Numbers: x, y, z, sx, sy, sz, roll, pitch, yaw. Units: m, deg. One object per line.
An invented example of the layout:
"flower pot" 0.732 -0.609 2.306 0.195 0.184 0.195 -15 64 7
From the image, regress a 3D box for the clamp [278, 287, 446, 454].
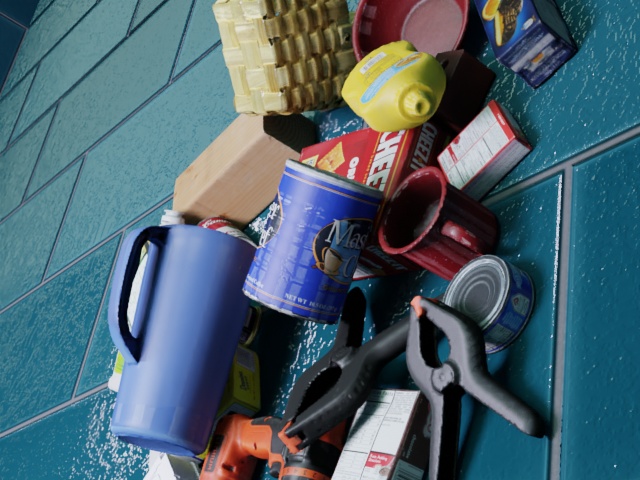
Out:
"clamp" 0.027 0.118 1.041 0.209 0.036 0.165 -46 23 -19

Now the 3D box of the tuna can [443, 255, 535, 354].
"tuna can" 0.150 0.057 0.961 0.086 0.033 0.086 -38 36 34

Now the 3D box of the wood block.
"wood block" -0.106 -0.094 1.461 0.206 0.090 0.090 -40 34 32

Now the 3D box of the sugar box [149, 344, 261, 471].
"sugar box" -0.140 0.209 1.279 0.176 0.048 0.093 -43 31 26

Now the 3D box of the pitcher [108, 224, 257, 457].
"pitcher" -0.160 0.108 1.190 0.145 0.149 0.243 96 -174 -70

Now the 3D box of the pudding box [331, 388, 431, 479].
"pudding box" 0.060 0.192 0.977 0.090 0.039 0.113 -9 54 59

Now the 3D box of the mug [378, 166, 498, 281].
"mug" 0.122 -0.009 1.019 0.093 0.081 0.117 -61 27 -2

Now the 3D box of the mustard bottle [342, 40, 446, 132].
"mustard bottle" 0.083 -0.157 1.116 0.096 0.058 0.192 -38 19 3

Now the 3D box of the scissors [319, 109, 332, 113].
"scissors" 0.059 -0.174 1.347 0.202 0.016 0.096 -31 40 43

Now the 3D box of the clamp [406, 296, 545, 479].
"clamp" 0.112 0.130 0.918 0.120 0.039 0.171 -45 48 22

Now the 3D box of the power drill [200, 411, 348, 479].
"power drill" -0.050 0.238 1.096 0.188 0.057 0.184 -18 45 48

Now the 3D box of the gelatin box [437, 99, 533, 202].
"gelatin box" 0.164 -0.086 1.078 0.089 0.030 0.073 -47 32 23

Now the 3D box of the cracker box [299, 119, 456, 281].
"cracker box" 0.040 -0.041 1.193 0.214 0.072 0.164 -12 54 53

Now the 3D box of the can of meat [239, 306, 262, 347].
"can of meat" -0.137 0.099 1.337 0.102 0.083 0.057 -21 47 50

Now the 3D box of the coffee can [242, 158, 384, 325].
"coffee can" -0.007 0.001 1.064 0.103 0.102 0.140 30 102 62

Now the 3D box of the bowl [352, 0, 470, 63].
"bowl" 0.117 -0.249 1.244 0.162 0.055 0.162 -7 79 38

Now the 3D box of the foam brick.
"foam brick" 0.143 -0.158 1.156 0.053 0.051 0.078 6 69 60

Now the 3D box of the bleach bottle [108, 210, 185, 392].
"bleach bottle" -0.221 0.085 1.439 0.103 0.068 0.251 2 81 56

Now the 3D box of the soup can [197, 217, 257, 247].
"soup can" -0.126 0.014 1.415 0.068 0.068 0.102 -59 28 2
